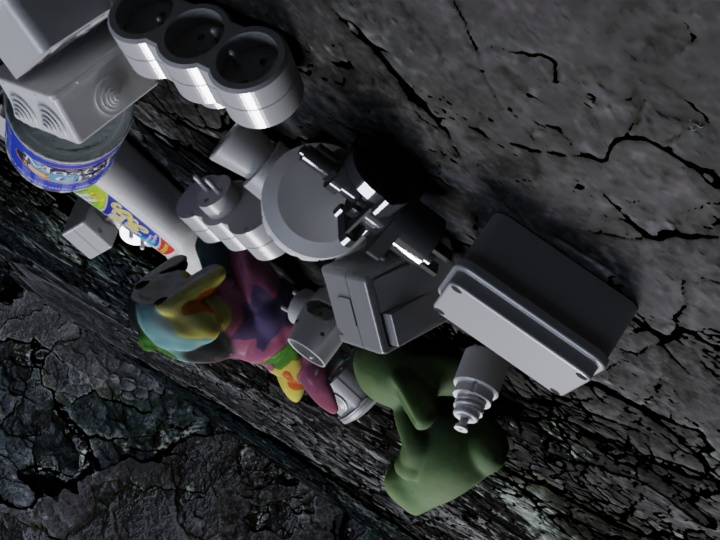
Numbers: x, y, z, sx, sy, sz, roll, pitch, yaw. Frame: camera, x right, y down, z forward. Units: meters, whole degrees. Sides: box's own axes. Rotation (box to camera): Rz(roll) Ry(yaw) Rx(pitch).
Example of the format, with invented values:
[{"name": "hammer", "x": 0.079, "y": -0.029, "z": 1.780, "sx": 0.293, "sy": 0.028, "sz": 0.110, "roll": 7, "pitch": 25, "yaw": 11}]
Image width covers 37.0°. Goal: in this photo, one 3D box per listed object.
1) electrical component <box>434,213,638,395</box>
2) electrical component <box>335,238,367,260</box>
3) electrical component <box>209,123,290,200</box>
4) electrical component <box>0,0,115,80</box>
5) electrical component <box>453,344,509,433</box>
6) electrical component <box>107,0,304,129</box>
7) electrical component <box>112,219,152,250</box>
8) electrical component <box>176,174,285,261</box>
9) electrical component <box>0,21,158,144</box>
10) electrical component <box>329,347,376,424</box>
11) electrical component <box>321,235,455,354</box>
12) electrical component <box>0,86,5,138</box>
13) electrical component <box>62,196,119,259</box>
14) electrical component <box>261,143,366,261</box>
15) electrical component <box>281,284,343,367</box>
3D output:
[{"name": "electrical component", "x": 0.111, "y": 0.025, "z": 0.700, "sx": 0.113, "sy": 0.057, "sz": 0.078, "roll": 35, "pitch": 164, "yaw": 4}, {"name": "electrical component", "x": 0.000, "y": 0.000, "z": 0.883, "sx": 0.048, "sy": 0.048, "sz": 0.062, "roll": 37, "pitch": 170, "yaw": -4}, {"name": "electrical component", "x": -0.078, "y": -0.083, "z": 0.804, "sx": 0.055, "sy": 0.045, "sz": 0.045, "roll": 39, "pitch": 163, "yaw": -13}, {"name": "electrical component", "x": -0.217, "y": -0.183, "z": 0.741, "sx": 0.057, "sy": 0.078, "sz": 0.113, "roll": 56, "pitch": 159, "yaw": -15}, {"name": "electrical component", "x": 0.098, "y": 0.100, "z": 0.912, "sx": 0.040, "sy": 0.078, "sz": 0.040, "roll": 19, "pitch": 153, "yaw": 10}, {"name": "electrical component", "x": -0.095, "y": -0.130, "z": 0.697, "sx": 0.138, "sy": 0.052, "sz": 0.073, "roll": 28, "pitch": 162, "yaw": 25}, {"name": "electrical component", "x": -0.246, "y": -0.054, "z": 1.185, "sx": 0.077, "sy": 0.044, "sz": 0.079, "roll": 49, "pitch": -161, "yaw": -38}, {"name": "electrical component", "x": -0.117, "y": -0.058, "z": 0.941, "sx": 0.138, "sy": 0.052, "sz": 0.073, "roll": 17, "pitch": 155, "yaw": 48}, {"name": "electrical component", "x": -0.215, "y": -0.145, "z": 0.817, "sx": 0.100, "sy": 0.100, "sz": 0.048, "roll": 22, "pitch": 146, "yaw": 40}, {"name": "electrical component", "x": -0.006, "y": 0.124, "z": 1.176, "sx": 0.051, "sy": 0.080, "sz": 0.080, "roll": 43, "pitch": 163, "yaw": -6}, {"name": "electrical component", "x": 0.032, "y": 0.012, "z": 0.774, "sx": 0.061, "sy": 0.096, "sz": 0.061, "roll": 13, "pitch": 123, "yaw": 53}, {"name": "electrical component", "x": -0.338, "y": -0.162, "z": 1.092, "sx": 0.050, "sy": 0.055, "sz": 0.089, "roll": 35, "pitch": 164, "yaw": 2}, {"name": "electrical component", "x": -0.293, "y": -0.068, "z": 1.248, "sx": 0.076, "sy": 0.083, "sz": 0.047, "roll": -25, "pitch": 126, "yaw": 28}, {"name": "electrical component", "x": -0.031, "y": -0.045, "z": 0.755, "sx": 0.080, "sy": 0.080, "sz": 0.051, "roll": 37, "pitch": 169, "yaw": -4}, {"name": "electrical component", "x": -0.041, "y": 0.042, "z": 1.020, "sx": 0.079, "sy": 0.077, "sz": 0.043, "roll": 25, "pitch": 160, "yaw": 35}]
